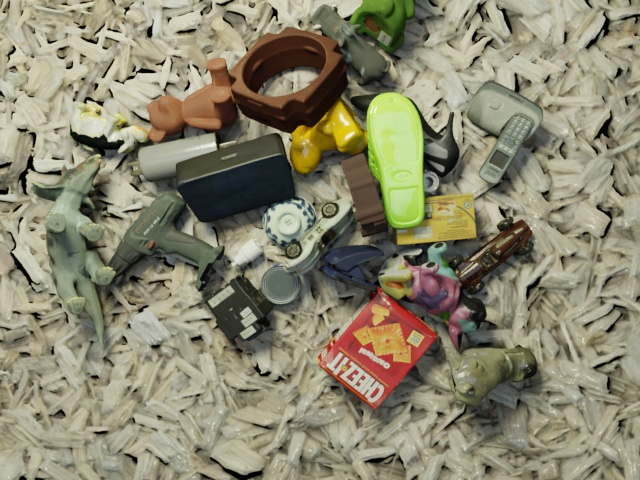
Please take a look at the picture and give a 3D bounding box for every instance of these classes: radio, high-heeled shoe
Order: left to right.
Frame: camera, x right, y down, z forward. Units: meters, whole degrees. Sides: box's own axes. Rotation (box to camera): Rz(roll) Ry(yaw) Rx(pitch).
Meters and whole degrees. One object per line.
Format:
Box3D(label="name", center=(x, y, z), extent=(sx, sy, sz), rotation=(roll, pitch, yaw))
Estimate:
Box3D(label="radio", center=(-0.171, -0.124, 1.119), extent=(0.230, 0.131, 0.073), rotation=(-15, 49, 3))
Box3D(label="high-heeled shoe", center=(0.178, -0.224, 1.149), extent=(0.249, 0.086, 0.145), rotation=(16, 121, 14))

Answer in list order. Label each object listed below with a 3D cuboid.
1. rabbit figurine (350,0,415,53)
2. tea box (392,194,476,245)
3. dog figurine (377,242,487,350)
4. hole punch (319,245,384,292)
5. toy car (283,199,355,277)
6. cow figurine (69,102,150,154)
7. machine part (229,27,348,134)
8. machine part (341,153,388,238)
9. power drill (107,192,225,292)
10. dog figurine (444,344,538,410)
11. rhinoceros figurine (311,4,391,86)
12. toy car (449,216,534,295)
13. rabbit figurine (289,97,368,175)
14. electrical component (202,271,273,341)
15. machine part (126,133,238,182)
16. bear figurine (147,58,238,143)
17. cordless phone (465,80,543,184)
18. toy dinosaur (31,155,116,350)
Box3D(label="rabbit figurine", center=(0.149, -0.501, 1.088), extent=(0.121, 0.159, 0.170), rotation=(31, 79, 8))
Box3D(label="tea box", center=(0.241, -0.045, 1.149), extent=(0.170, 0.068, 0.098), rotation=(-4, 94, 0))
Box3D(label="dog figurine", center=(0.243, 0.128, 1.143), extent=(0.192, 0.108, 0.219), rotation=(-15, 113, 31))
Box3D(label="hole punch", center=(0.067, 0.049, 1.133), extent=(0.116, 0.142, 0.092), rotation=(14, 97, -14))
Box3D(label="toy car", center=(-0.002, -0.003, 1.135), extent=(0.056, 0.073, 0.202), rotation=(37, 80, 25))
Box3D(label="cow figurine", center=(-0.452, -0.224, 1.150), extent=(0.167, 0.068, 0.098), rotation=(23, 101, 3))
Box3D(label="machine part", center=(-0.061, -0.319, 1.073), extent=(0.201, 0.087, 0.201), rotation=(26, 70, 27))
Box3D(label="machine part", center=(0.089, -0.093, 1.100), extent=(0.056, 0.179, 0.179), rotation=(-17, 94, 5))
Box3D(label="power drill", center=(-0.326, 0.028, 1.169), extent=(0.207, 0.086, 0.232), rotation=(32, 93, 6))
Box3D(label="dog figurine", center=(0.369, 0.277, 1.126), extent=(0.191, 0.172, 0.121), rotation=(-9, 105, 9))
Box3D(label="rhinoceros figurine", center=(0.060, -0.398, 1.104), extent=(0.190, 0.112, 0.073), rotation=(42, 94, -11))
Box3D(label="toy car", center=(0.372, 0.033, 1.162), extent=(0.202, 0.053, 0.089), rotation=(-38, 90, 5))
Box3D(label="rabbit figurine", center=(-0.003, -0.214, 1.123), extent=(0.173, 0.122, 0.162), rotation=(-40, 90, 23))
Box3D(label="electrical component", center=(-0.172, 0.152, 1.164), extent=(0.115, 0.058, 0.134), rotation=(-34, 93, 25))
Box3D(label="machine part", center=(-0.293, -0.176, 1.146), extent=(0.243, 0.079, 0.079), rotation=(-11, 94, 3))
Box3D(label="bear figurine", center=(-0.275, -0.284, 1.117), extent=(0.196, 0.131, 0.120), rotation=(-7, 64, -2))
Box3D(label="cordless phone", center=(0.361, -0.223, 1.128), extent=(0.147, 0.089, 0.184), rotation=(28, 99, -1))
Box3D(label="toy dinosaur", center=(-0.525, 0.023, 1.143), extent=(0.131, 0.192, 0.404), rotation=(-7, 112, -32))
